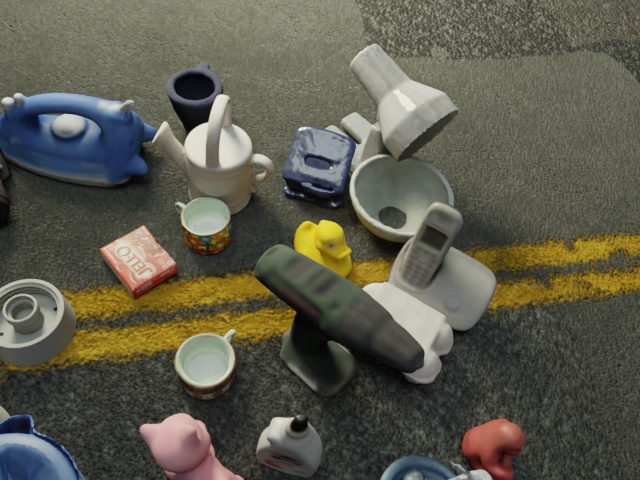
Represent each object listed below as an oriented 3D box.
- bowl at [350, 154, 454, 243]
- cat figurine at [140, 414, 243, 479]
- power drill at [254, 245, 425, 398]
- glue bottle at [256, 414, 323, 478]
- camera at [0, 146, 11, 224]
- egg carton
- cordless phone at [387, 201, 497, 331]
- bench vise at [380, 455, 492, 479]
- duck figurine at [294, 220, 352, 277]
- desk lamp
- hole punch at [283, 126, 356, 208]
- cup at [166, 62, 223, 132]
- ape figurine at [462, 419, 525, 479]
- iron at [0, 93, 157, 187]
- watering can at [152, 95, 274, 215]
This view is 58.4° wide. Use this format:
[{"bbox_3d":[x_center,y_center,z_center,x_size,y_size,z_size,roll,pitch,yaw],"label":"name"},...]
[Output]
[{"bbox_3d":[0.125,-0.055,0.919,0.167,0.075,0.167,4,56,-6],"label":"bowl"},{"bbox_3d":[-0.141,0.249,0.647,0.127,0.118,0.067,40,60,17],"label":"cat figurine"},{"bbox_3d":[0.014,0.113,0.708,0.229,0.208,0.076,38,59,17],"label":"power drill"},{"bbox_3d":[-0.031,0.226,0.646,0.078,0.173,0.037,14,55,1],"label":"glue bottle"},{"bbox_3d":[-0.519,-0.081,0.822,0.143,0.101,0.136,-26,64,-24],"label":"camera"},{"bbox_3d":[0.108,0.128,0.796,0.150,0.069,0.107,29,57,11],"label":"egg carton"},{"bbox_3d":[0.183,0.035,0.801,0.147,0.185,0.094,26,56,9],"label":"cordless phone"},{"bbox_3d":[0.090,0.303,0.584,0.208,0.220,0.121,-35,67,-27],"label":"bench vise"},{"bbox_3d":[0.008,0.003,0.855,0.078,0.086,0.104,-34,67,-27],"label":"duck figurine"},{"bbox_3d":[0.103,-0.193,0.924,0.118,0.213,0.203,-35,67,-27],"label":"desk lamp"},{"bbox_3d":[0.000,-0.119,0.933,0.108,0.091,0.101,15,55,2],"label":"hole punch"},{"bbox_3d":[-0.208,-0.238,0.979,0.091,0.095,0.118,9,55,-2],"label":"cup"},{"bbox_3d":[0.224,0.256,0.714,0.076,0.092,0.078,29,57,11],"label":"ape figurine"},{"bbox_3d":[-0.392,-0.173,0.879,0.258,0.141,0.118,5,56,-5],"label":"iron"},{"bbox_3d":[-0.158,-0.129,0.853,0.173,0.194,0.101,-6,57,-13],"label":"watering can"}]
